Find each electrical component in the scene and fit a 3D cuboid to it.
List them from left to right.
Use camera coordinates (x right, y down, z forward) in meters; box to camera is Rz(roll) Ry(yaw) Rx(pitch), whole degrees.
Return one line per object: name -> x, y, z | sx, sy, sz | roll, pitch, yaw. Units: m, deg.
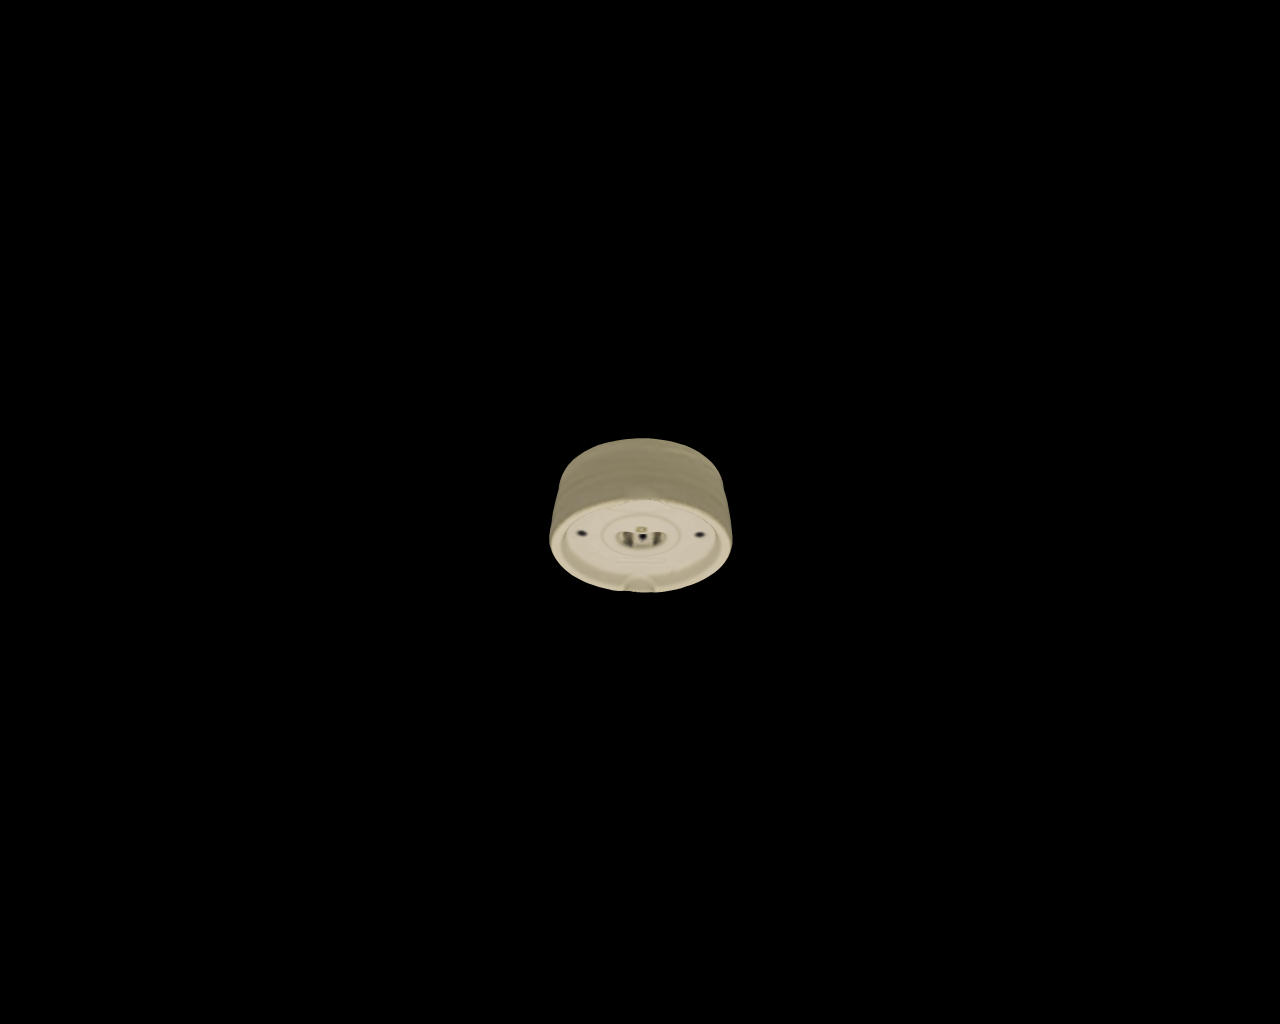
electrical component -> 0.001, -0.003, 0.650 | 0.108, 0.060, 0.108 | 0, -33, 0
